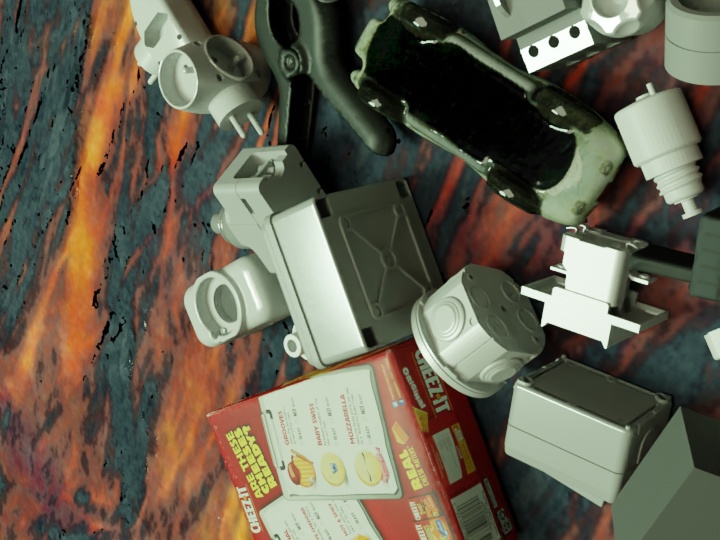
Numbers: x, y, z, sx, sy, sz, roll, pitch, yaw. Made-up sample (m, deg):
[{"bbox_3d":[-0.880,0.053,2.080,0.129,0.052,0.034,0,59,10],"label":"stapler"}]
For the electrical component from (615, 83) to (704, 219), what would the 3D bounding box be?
[{"bbox_3d":[0.176,-0.067,0.614,0.040,0.040,0.078,-24,86,42],"label":"electrical component"}]

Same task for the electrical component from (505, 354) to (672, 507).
[{"bbox_3d":[0.137,0.099,0.680,0.096,0.062,0.061,22,116,35],"label":"electrical component"}]

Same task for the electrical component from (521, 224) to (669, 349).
[{"bbox_3d":[0.146,0.008,0.661,0.081,0.042,0.063,19,110,35],"label":"electrical component"}]

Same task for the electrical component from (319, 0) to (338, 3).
[{"bbox_3d":[-0.025,-0.215,0.726,0.047,0.055,0.055,49,128,19],"label":"electrical component"}]

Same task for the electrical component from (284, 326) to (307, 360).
[{"bbox_3d":[-0.030,0.049,0.810,0.043,0.062,0.043,13,110,38],"label":"electrical component"}]

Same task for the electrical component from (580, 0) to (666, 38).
[{"bbox_3d":[0.153,-0.152,0.596,0.043,0.062,0.043,13,110,38],"label":"electrical component"}]

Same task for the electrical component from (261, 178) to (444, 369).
[{"bbox_3d":[0.000,0.000,0.740,0.056,0.109,0.108,-21,88,40],"label":"electrical component"}]

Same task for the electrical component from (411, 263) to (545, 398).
[{"bbox_3d":[0.077,0.039,0.704,0.051,0.080,0.080,-42,74,34],"label":"electrical component"}]

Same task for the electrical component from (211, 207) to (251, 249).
[{"bbox_3d":[-0.092,-0.038,0.852,0.062,0.043,0.043,0,102,43],"label":"electrical component"}]

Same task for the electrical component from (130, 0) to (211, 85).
[{"bbox_3d":[-0.156,-0.182,0.866,0.079,0.043,0.077,-41,75,40],"label":"electrical component"}]

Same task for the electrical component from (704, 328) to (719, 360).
[{"bbox_3d":[0.231,0.051,0.597,0.066,0.048,0.055,-31,74,41],"label":"electrical component"}]

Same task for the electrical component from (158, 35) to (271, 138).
[{"bbox_3d":[-0.099,-0.132,0.808,0.044,0.077,0.079,-43,74,39],"label":"electrical component"}]

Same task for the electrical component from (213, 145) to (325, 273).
[{"bbox_3d":[-0.061,-0.043,0.794,0.056,0.050,0.089,1,136,41],"label":"electrical component"}]

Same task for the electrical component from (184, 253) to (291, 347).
[{"bbox_3d":[-0.094,0.023,0.859,0.095,0.059,0.053,-26,84,42],"label":"electrical component"}]

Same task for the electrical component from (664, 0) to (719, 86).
[{"bbox_3d":[0.224,-0.101,0.557,0.138,0.052,0.073,21,137,35],"label":"electrical component"}]
